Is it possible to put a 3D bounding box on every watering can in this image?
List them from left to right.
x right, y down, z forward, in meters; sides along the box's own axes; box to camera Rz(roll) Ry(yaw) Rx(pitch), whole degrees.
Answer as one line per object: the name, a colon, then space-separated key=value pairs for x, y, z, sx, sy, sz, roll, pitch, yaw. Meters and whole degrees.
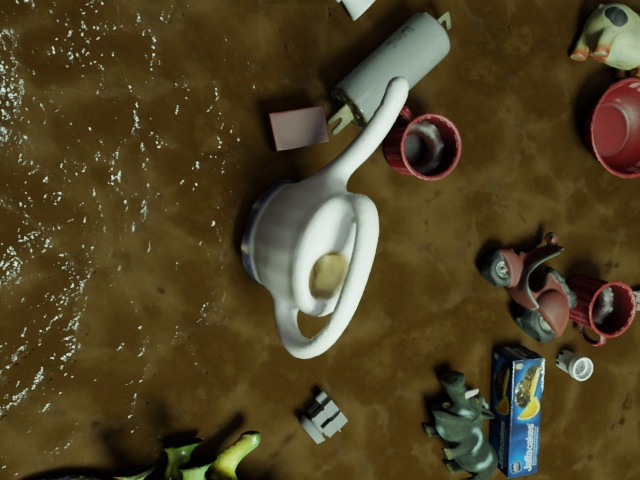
watering can: x=0.002 y=-0.033 z=0.653 sx=0.103 sy=0.348 sz=0.225 roll=17 pitch=0 yaw=-36

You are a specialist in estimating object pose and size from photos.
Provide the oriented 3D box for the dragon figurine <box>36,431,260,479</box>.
dragon figurine: x=-0.180 y=0.398 z=0.684 sx=0.410 sy=0.243 sz=0.122 roll=-11 pitch=0 yaw=3
